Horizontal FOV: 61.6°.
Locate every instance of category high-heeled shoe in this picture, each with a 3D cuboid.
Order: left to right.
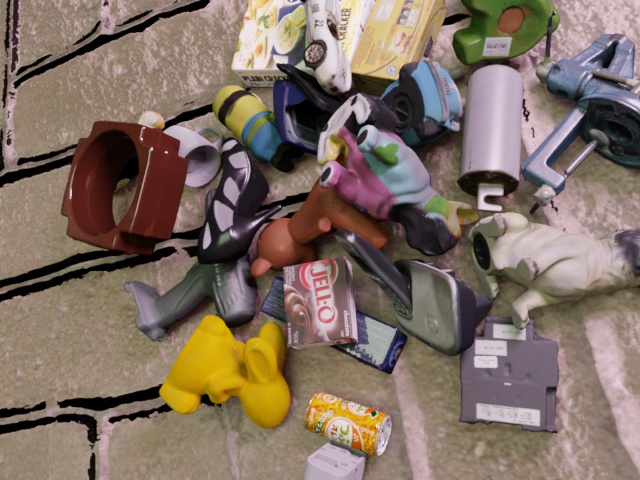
[{"bbox_3d":[-0.151,-0.064,0.837,0.145,0.086,0.249,-32,45,-3],"label":"high-heeled shoe"}]

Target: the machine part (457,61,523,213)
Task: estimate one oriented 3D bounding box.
[{"bbox_3d":[0.231,-0.146,0.726,0.079,0.079,0.243,2,67,22],"label":"machine part"}]

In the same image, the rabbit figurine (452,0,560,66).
[{"bbox_3d":[0.261,-0.343,0.762,0.159,0.121,0.170,-8,43,6],"label":"rabbit figurine"}]

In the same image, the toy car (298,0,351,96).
[{"bbox_3d":[0.007,-0.313,0.806,0.056,0.073,0.201,-13,72,21],"label":"toy car"}]

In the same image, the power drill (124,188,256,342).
[{"bbox_3d":[-0.204,0.053,0.861,0.207,0.086,0.232,-27,66,5],"label":"power drill"}]

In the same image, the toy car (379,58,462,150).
[{"bbox_3d":[0.147,-0.181,0.765,0.103,0.161,0.109,-10,78,-27],"label":"toy car"}]

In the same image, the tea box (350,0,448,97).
[{"bbox_3d":[0.123,-0.311,0.837,0.098,0.068,0.169,20,84,26],"label":"tea box"}]

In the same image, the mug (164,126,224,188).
[{"bbox_3d":[-0.225,-0.160,0.927,0.109,0.080,0.107,-46,58,-10],"label":"mug"}]

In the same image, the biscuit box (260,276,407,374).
[{"bbox_3d":[0.018,0.118,0.755,0.203,0.059,0.063,22,82,26],"label":"biscuit box"}]

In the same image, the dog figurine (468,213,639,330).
[{"bbox_3d":[0.303,0.013,0.669,0.191,0.121,0.172,-13,46,-10],"label":"dog figurine"}]

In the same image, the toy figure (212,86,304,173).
[{"bbox_3d":[-0.103,-0.187,0.878,0.082,0.089,0.180,-42,61,0],"label":"toy figure"}]

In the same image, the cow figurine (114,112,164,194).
[{"bbox_3d":[-0.347,-0.159,0.979,0.167,0.068,0.098,-32,71,14],"label":"cow figurine"}]

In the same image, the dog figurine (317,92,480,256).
[{"bbox_3d":[0.107,-0.075,0.712,0.108,0.219,0.192,-42,29,29],"label":"dog figurine"}]

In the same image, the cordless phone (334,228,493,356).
[{"bbox_3d":[0.106,0.048,0.658,0.089,0.184,0.147,-51,24,-7],"label":"cordless phone"}]

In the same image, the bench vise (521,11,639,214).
[{"bbox_3d":[0.334,-0.146,0.676,0.240,0.128,0.224,-47,64,-4],"label":"bench vise"}]

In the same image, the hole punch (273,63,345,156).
[{"bbox_3d":[-0.015,-0.196,0.830,0.092,0.142,0.116,-51,53,28],"label":"hole punch"}]

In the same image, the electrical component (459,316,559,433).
[{"bbox_3d":[0.232,0.162,0.659,0.115,0.058,0.134,2,75,20],"label":"electrical component"}]

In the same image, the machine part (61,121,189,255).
[{"bbox_3d":[-0.315,-0.083,0.865,0.201,0.087,0.201,11,89,35],"label":"machine part"}]

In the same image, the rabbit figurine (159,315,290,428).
[{"bbox_3d":[-0.110,0.188,0.762,0.173,0.122,0.162,37,105,5],"label":"rabbit figurine"}]

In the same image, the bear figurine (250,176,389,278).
[{"bbox_3d":[-0.005,-0.005,0.784,0.132,0.120,0.196,35,122,-13],"label":"bear figurine"}]
